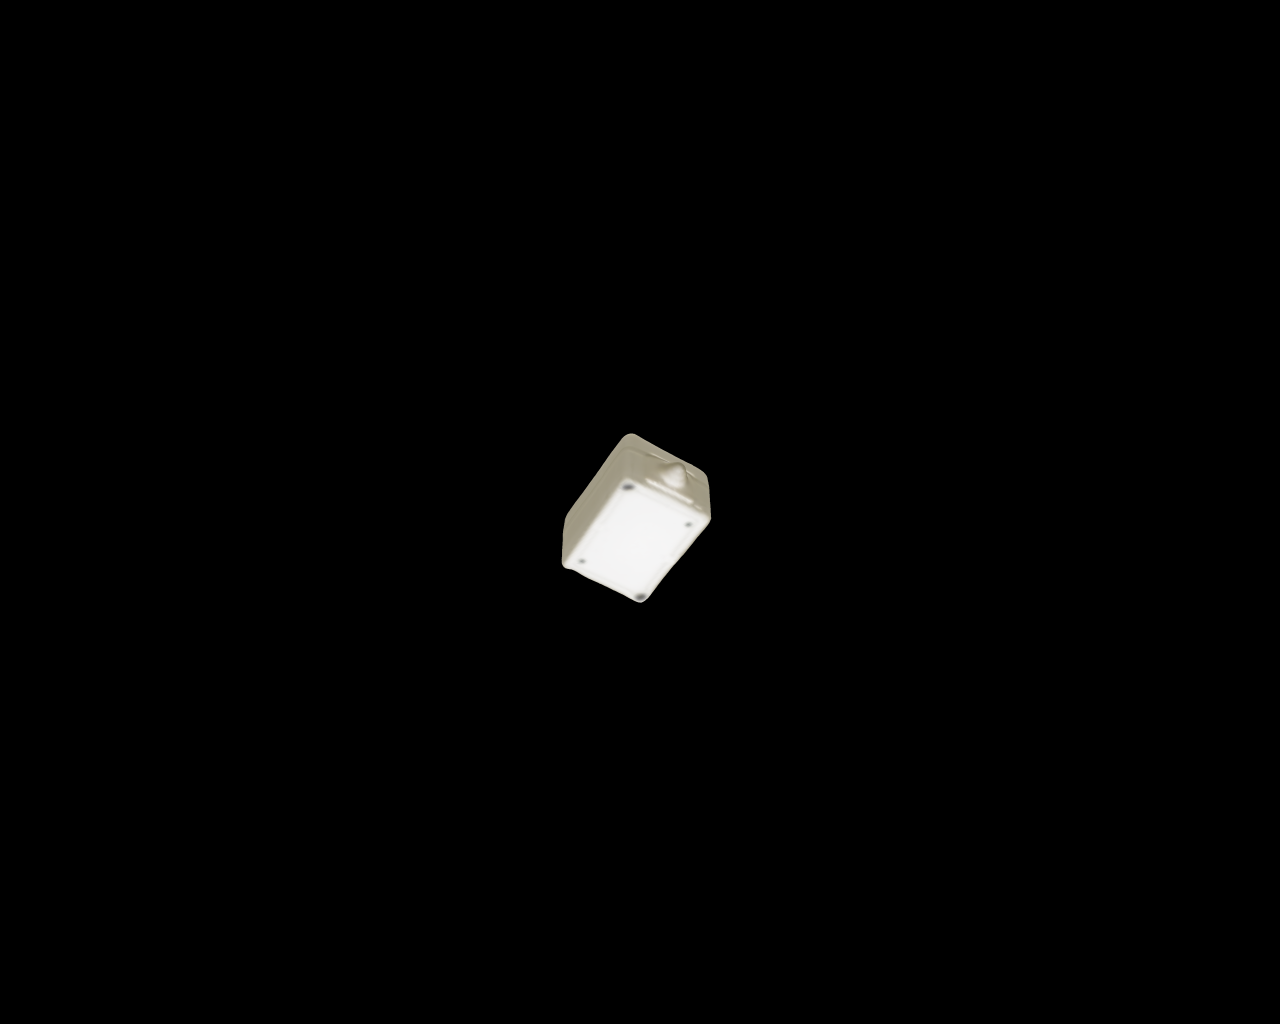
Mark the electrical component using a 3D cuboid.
[{"bbox_3d":[0.001,-0.003,0.650,0.062,0.096,0.061,27,32,-18],"label":"electrical component"}]
